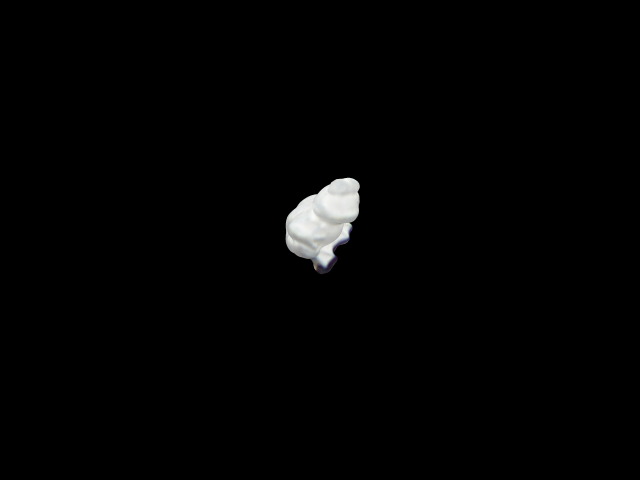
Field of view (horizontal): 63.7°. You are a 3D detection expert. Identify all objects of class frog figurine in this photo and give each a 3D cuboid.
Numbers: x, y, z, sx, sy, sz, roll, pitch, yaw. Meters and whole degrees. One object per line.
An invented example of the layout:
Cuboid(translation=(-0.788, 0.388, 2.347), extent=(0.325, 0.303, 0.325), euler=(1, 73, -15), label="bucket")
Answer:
Cuboid(translation=(0.003, -0.043, 0.850), extent=(0.139, 0.155, 0.124), euler=(-37, 60, -26), label="frog figurine")
